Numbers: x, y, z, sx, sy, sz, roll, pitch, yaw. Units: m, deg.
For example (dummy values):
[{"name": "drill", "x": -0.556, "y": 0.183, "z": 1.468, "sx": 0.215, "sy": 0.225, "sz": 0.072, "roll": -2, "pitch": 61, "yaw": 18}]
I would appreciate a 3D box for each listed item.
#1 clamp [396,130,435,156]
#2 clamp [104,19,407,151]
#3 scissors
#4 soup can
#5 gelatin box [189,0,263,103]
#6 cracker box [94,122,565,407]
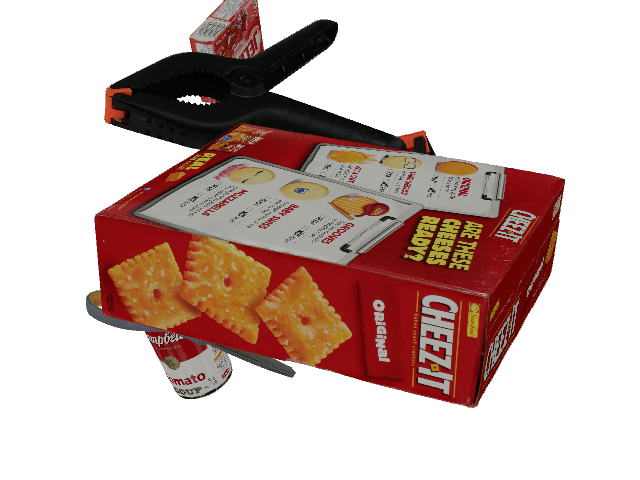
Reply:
[{"name": "clamp", "x": 0.097, "y": -0.005, "z": 0.919, "sx": 0.039, "sy": 0.171, "sz": 0.120, "roll": -17, "pitch": 19, "yaw": 17}, {"name": "clamp", "x": -0.048, "y": -0.099, "z": 0.774, "sx": 0.209, "sy": 0.036, "sz": 0.165, "roll": -12, "pitch": 48, "yaw": -24}, {"name": "scissors", "x": -0.098, "y": 0.067, "z": 0.885, "sx": 0.202, "sy": 0.016, "sz": 0.096, "roll": 13, "pitch": 23, "yaw": 17}, {"name": "soup can", "x": -0.140, "y": 0.105, "z": 1.109, "sx": 0.068, "sy": 0.102, "sz": 0.068, "roll": -16, "pitch": 29, "yaw": 9}, {"name": "gelatin box", "x": -0.086, "y": -0.183, "z": 1.016, "sx": 0.030, "sy": 0.073, "sz": 0.089, "roll": 15, "pitch": 47, "yaw": 21}, {"name": "cracker box", "x": 0.010, "y": 0.004, "z": 0.594, "sx": 0.214, "sy": 0.072, "sz": 0.164, "roll": 12, "pitch": 28, "yaw": 21}]
